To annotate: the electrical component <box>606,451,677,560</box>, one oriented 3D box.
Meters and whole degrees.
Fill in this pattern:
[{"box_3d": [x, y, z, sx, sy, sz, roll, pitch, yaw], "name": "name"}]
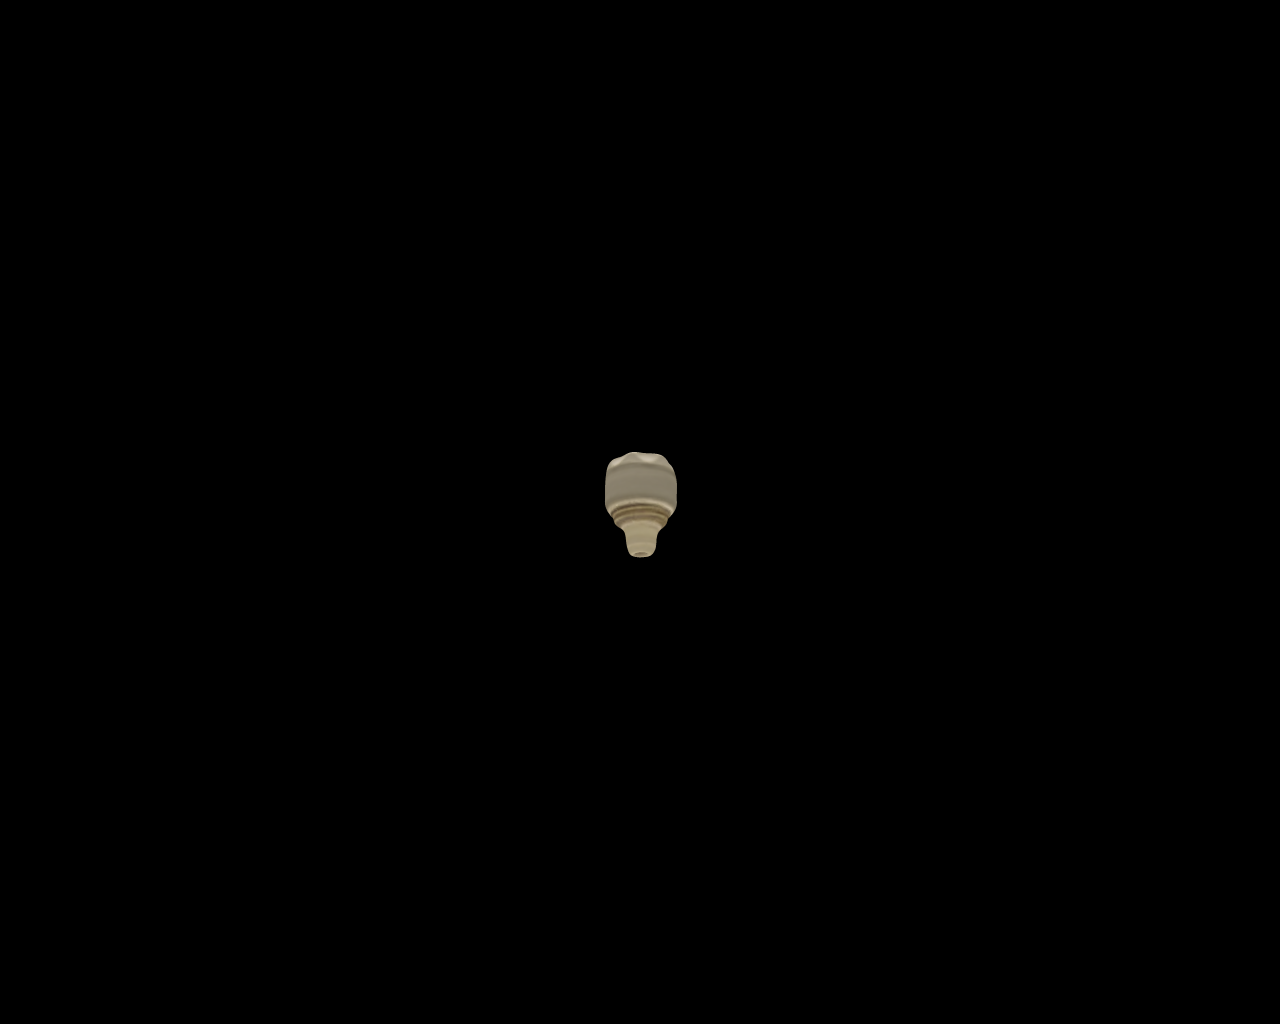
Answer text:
[{"box_3d": [0.001, -0.003, 0.650, 0.043, 0.062, 0.043, 0, -19, 0], "name": "electrical component"}]
